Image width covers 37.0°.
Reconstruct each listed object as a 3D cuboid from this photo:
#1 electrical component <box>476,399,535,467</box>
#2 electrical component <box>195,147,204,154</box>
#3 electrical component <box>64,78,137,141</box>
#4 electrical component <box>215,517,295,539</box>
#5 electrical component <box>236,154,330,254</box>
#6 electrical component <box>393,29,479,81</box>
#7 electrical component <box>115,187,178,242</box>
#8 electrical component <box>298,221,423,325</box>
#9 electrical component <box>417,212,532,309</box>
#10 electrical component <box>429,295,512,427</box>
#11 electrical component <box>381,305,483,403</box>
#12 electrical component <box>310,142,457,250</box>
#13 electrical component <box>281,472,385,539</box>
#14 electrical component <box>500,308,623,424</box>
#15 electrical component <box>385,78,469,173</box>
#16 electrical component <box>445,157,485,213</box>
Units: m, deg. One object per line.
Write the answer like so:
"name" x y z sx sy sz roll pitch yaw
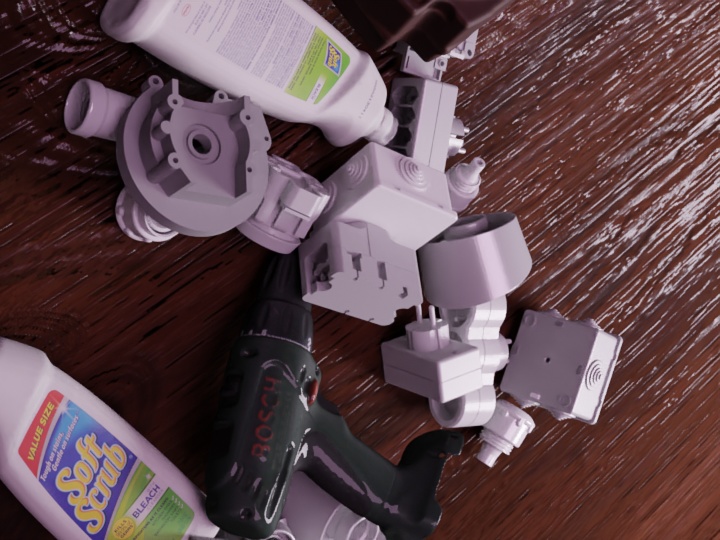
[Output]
"electrical component" 0.134 0.158 1.033 0.048 0.048 0.062 35 85 -34
"electrical component" -0.114 -0.061 0.818 0.043 0.043 0.062 -25 113 -29
"electrical component" -0.181 -0.111 0.765 0.046 0.040 0.040 12 91 -42
"electrical component" -0.084 0.223 0.882 0.066 0.055 0.048 -17 108 -32
"electrical component" -0.063 -0.050 0.840 0.058 0.078 0.057 23 105 -28
"electrical component" 0.067 -0.202 0.908 0.042 0.064 0.081 10 92 -37
"electrical component" -0.147 -0.042 0.786 0.048 0.062 0.048 -7 102 -34
"electrical component" 0.000 0.000 0.859 0.089 0.050 0.055 19 50 -36
"electrical component" 0.098 -0.013 0.943 0.099 0.099 0.064 -22 104 -30
"electrical component" 0.112 0.076 0.995 0.074 0.052 0.138 2 97 -36
"electrical component" 0.060 0.065 0.938 0.047 0.083 0.075 -16 107 -32
"electrical component" 0.017 -0.053 0.881 0.100 0.100 0.048 19 50 -35
"electrical component" -0.019 0.216 0.936 0.099 0.064 0.099 -21 122 -37
"electrical component" 0.190 0.090 1.026 0.048 0.100 0.099 23 84 -49
"electrical component" 0.064 -0.118 0.931 0.076 0.047 0.083 7 94 -36
"electrical component" 0.090 -0.077 0.946 0.035 0.061 0.035 15 53 -20
